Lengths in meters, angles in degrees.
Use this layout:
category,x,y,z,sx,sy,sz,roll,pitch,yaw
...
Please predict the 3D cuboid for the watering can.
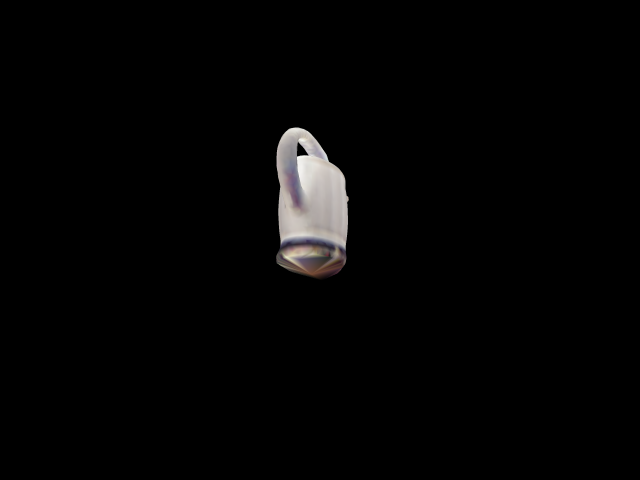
category,x,y,z,sx,sy,sz,roll,pitch,yaw
watering can,0.003,-0.043,0.850,0.104,0.228,0.343,-6,-18,17
